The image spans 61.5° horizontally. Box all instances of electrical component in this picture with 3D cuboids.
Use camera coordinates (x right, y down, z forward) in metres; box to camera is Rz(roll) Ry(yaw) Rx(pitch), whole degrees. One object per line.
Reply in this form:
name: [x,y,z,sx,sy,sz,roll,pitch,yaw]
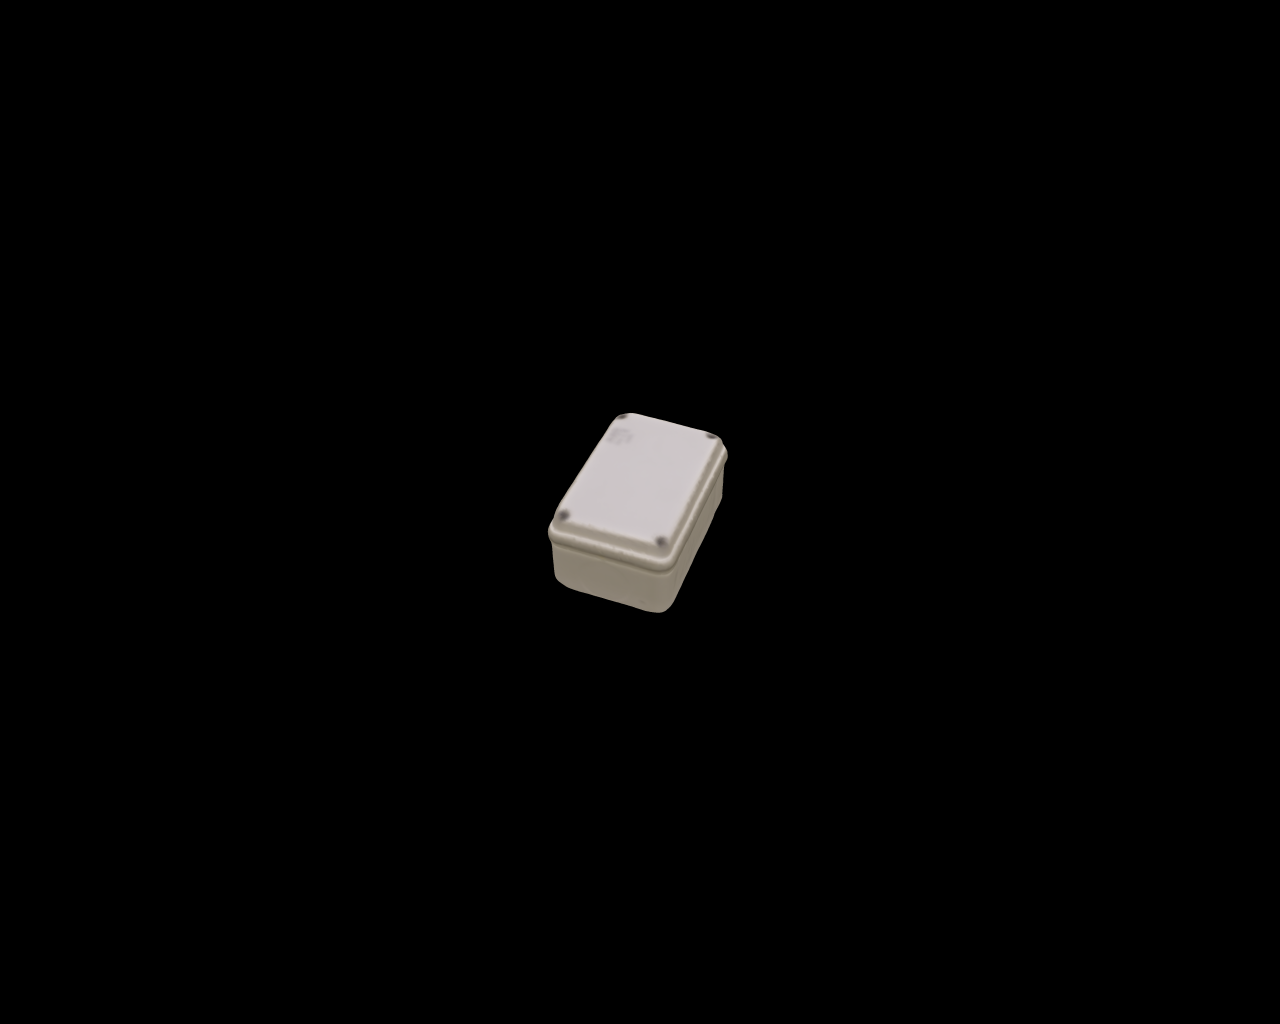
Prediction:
electrical component: [0.001,-0.003,0.650,0.078,0.057,0.113,15,47,15]
